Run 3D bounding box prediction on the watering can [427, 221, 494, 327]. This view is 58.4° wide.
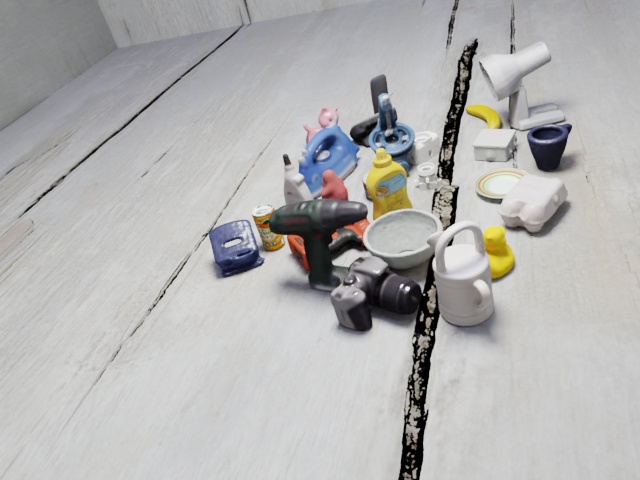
[{"bbox_3d":[0.246,0.048,1.018,0.101,0.194,0.172,-36,39,-27],"label":"watering can"}]

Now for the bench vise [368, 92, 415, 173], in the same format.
[{"bbox_3d":[0.168,-0.295,1.512,0.121,0.220,0.206,-24,35,-12],"label":"bench vise"}]

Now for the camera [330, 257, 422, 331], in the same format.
[{"bbox_3d":[0.111,0.098,1.086,0.136,0.101,0.143,16,45,38],"label":"camera"}]

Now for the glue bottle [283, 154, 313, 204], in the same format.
[{"bbox_3d":[-0.063,-0.137,1.424,0.077,0.173,0.037,11,43,34],"label":"glue bottle"}]

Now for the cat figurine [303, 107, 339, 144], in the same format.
[{"bbox_3d":[0.008,-0.351,1.747,0.128,0.118,0.067,-22,35,-8],"label":"cat figurine"}]

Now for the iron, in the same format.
[{"bbox_3d":[0.000,-0.221,1.546,0.118,0.142,0.259,10,42,33],"label":"iron"}]

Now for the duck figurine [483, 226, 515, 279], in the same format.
[{"bbox_3d":[0.338,0.017,1.120,0.077,0.086,0.105,11,42,34],"label":"duck figurine"}]

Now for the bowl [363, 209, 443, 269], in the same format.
[{"bbox_3d":[0.178,0.009,1.206,0.167,0.075,0.167,-11,35,8],"label":"bowl"}]

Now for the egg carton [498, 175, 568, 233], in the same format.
[{"bbox_3d":[0.457,-0.081,1.225,0.107,0.069,0.150,17,46,39],"label":"egg carton"}]

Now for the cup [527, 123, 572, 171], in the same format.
[{"bbox_3d":[0.550,-0.220,1.360,0.118,0.095,0.091,-27,36,-15],"label":"cup"}]

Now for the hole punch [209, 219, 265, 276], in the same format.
[{"bbox_3d":[-0.196,0.016,1.335,0.108,0.091,0.101,-19,34,-4],"label":"hole punch"}]

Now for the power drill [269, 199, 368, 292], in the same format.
[{"bbox_3d":[0.011,0.004,1.163,0.228,0.209,0.076,6,40,29],"label":"power drill"}]

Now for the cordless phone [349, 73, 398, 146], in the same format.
[{"bbox_3d":[0.148,-0.383,1.675,0.148,0.185,0.093,-28,36,-17],"label":"cordless phone"}]

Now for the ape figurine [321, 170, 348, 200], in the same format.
[{"bbox_3d":[0.031,-0.139,1.461,0.078,0.092,0.075,-32,37,-22],"label":"ape figurine"}]

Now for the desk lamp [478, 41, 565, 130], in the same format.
[{"bbox_3d":[0.536,-0.410,1.530,0.203,0.214,0.118,-13,34,5],"label":"desk lamp"}]
